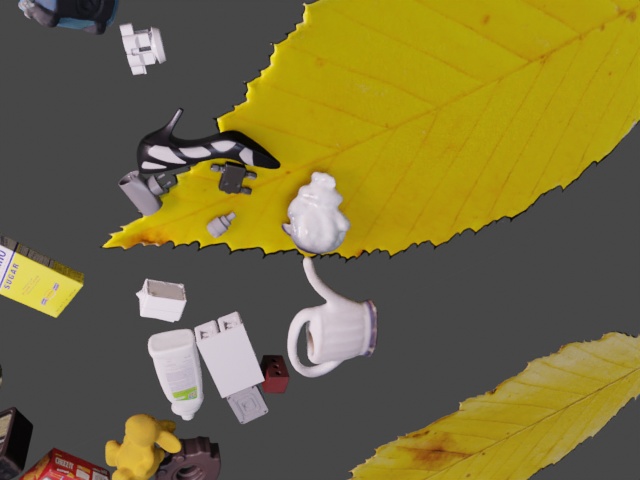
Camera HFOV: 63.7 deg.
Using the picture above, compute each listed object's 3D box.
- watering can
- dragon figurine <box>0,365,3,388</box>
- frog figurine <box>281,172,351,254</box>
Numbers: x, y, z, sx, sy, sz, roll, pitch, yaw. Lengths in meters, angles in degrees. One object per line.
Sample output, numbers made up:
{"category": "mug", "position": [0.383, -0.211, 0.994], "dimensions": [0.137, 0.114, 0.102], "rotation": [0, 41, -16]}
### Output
{"category": "watering can", "position": [0.037, 0.185, 1.220], "dimensions": [0.225, 0.106, 0.341], "rotation": [-4, 119, -21]}
{"category": "dragon figurine", "position": [-0.739, 0.269, 0.973], "dimensions": [0.242, 0.124, 0.404], "rotation": [4, 123, -49]}
{"category": "frog figurine", "position": [0.003, -0.054, 1.067], "dimensions": [0.137, 0.125, 0.156], "rotation": [23, 121, -10]}
